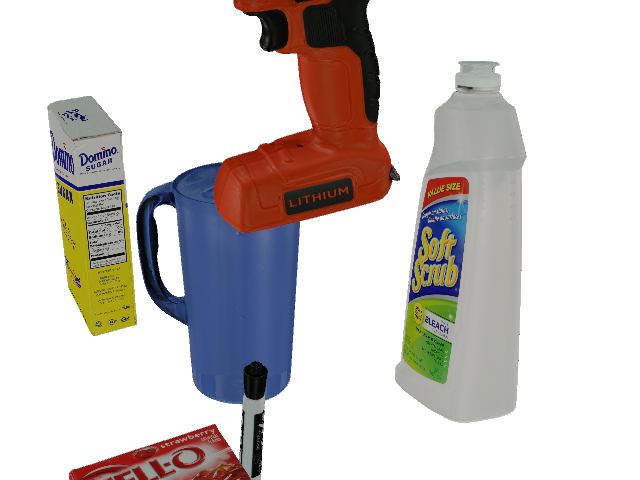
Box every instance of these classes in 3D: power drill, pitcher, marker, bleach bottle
[{"bbox_3d":[-0.025,-0.098,0.575,0.184,0.188,0.057,-13,39,-18],"label":"power drill"},{"bbox_3d":[-0.096,0.045,1.128,0.149,0.243,0.144,21,30,40],"label":"pitcher"},{"bbox_3d":[-0.054,0.147,0.841,0.020,0.121,0.020,4,29,-2],"label":"marker"},{"bbox_3d":[0.103,-0.003,0.769,0.068,0.251,0.103,-6,17,-24],"label":"bleach bottle"}]

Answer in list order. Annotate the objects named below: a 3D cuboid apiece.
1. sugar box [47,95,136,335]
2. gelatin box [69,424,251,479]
[{"bbox_3d":[-0.188,-0.021,0.879,0.048,0.176,0.093,-14,30,-21],"label":"sugar box"},{"bbox_3d":[-0.084,0.141,0.580,0.089,0.030,0.073,-14,27,-21],"label":"gelatin box"}]
